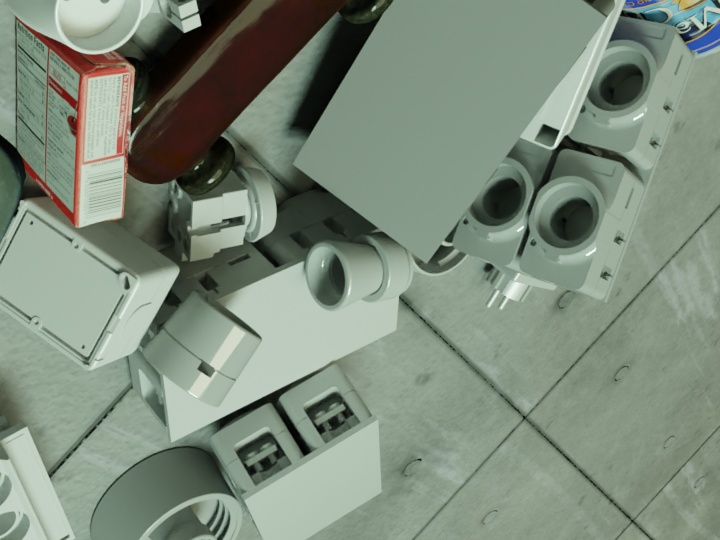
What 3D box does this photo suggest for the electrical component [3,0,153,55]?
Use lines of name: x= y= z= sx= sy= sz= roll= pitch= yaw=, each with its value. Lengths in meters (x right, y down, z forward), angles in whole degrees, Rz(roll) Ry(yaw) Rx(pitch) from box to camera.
electrical component: x=-0.124 y=-0.137 z=0.508 sx=0.079 sy=0.077 sz=0.043 roll=-8 pitch=128 yaw=-42

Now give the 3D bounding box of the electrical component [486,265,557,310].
electrical component: x=0.133 y=0.001 z=0.917 sx=0.066 sy=0.047 sz=0.076 roll=11 pitch=115 yaw=-48

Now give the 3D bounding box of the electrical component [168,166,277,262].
electrical component: x=-0.085 y=-0.038 z=0.664 sx=0.055 sy=0.048 sz=0.066 roll=-13 pitch=132 yaw=-28

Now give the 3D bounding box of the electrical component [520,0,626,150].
electrical component: x=0.100 y=-0.149 z=0.688 sx=0.056 sy=0.109 sz=0.108 roll=-47 pitch=159 yaw=-59

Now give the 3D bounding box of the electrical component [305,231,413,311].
electrical component: x=0.000 y=0.000 z=0.680 sx=0.055 sy=0.045 sz=0.045 roll=-11 pitch=130 yaw=-39

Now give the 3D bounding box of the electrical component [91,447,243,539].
electrical component: x=-0.139 y=0.194 z=0.808 sx=0.108 sy=0.060 sz=0.108 roll=-26 pitch=138 yaw=-26

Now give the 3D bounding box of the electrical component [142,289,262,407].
electrical component: x=-0.090 y=0.044 z=0.623 sx=0.047 sy=0.055 sz=0.055 roll=-53 pitch=144 yaw=-2

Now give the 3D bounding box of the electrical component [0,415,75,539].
electrical component: x=-0.233 y=0.144 z=0.666 sx=0.079 sy=0.063 sz=0.121 roll=-29 pitch=140 yaw=-23

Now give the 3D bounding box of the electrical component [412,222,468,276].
electrical component: x=0.047 y=-0.045 z=0.794 sx=0.099 sy=0.064 sz=0.099 roll=-24 pitch=125 yaw=-38

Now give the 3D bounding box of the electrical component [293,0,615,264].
electrical component: x=0.055 y=-0.112 z=0.652 sx=0.186 sy=0.105 sz=0.060 roll=-55 pitch=176 yaw=31

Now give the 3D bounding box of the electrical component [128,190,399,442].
electrical component: x=-0.064 y=0.022 z=0.727 sx=0.186 sy=0.060 sz=0.105 roll=-25 pitch=138 yaw=-28

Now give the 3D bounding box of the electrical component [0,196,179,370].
electrical component: x=-0.159 y=0.001 z=0.598 sx=0.061 sy=0.096 sz=0.061 roll=-59 pitch=170 yaw=14

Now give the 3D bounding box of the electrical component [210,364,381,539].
electrical component: x=-0.045 y=0.147 z=0.820 sx=0.105 sy=0.060 sz=0.186 roll=-30 pitch=156 yaw=-13

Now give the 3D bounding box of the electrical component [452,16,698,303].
electrical component: x=0.148 y=-0.085 z=0.756 sx=0.060 sy=0.105 sz=0.186 roll=18 pitch=92 yaw=-58
